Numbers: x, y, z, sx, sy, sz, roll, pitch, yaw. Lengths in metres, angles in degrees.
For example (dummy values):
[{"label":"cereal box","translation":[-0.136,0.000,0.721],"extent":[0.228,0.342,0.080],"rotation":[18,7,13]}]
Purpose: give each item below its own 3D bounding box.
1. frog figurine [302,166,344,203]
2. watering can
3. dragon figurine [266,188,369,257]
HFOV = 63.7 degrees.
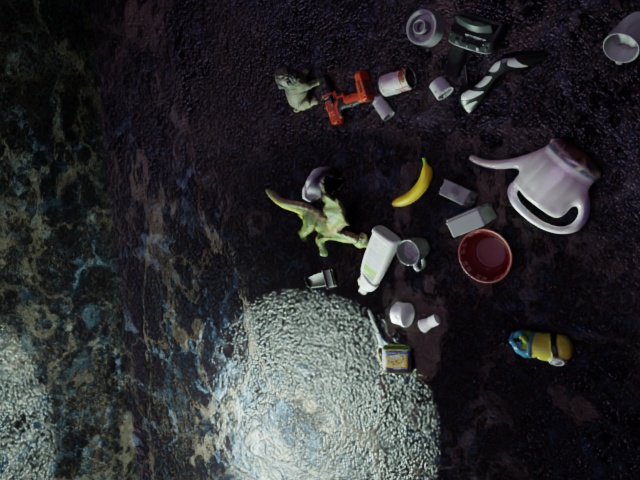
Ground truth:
[{"label":"frog figurine","translation":[-0.016,-0.199,1.840],"extent":[0.160,0.139,0.121],"rotation":[10,-19,49]},{"label":"watering can","translation":[0.577,-0.176,1.365],"extent":[0.352,0.220,0.105],"rotation":[48,33,21]},{"label":"dragon figurine","translation":[0.005,-0.090,1.778],"extent":[0.238,0.409,0.125],"rotation":[-43,9,48]}]
